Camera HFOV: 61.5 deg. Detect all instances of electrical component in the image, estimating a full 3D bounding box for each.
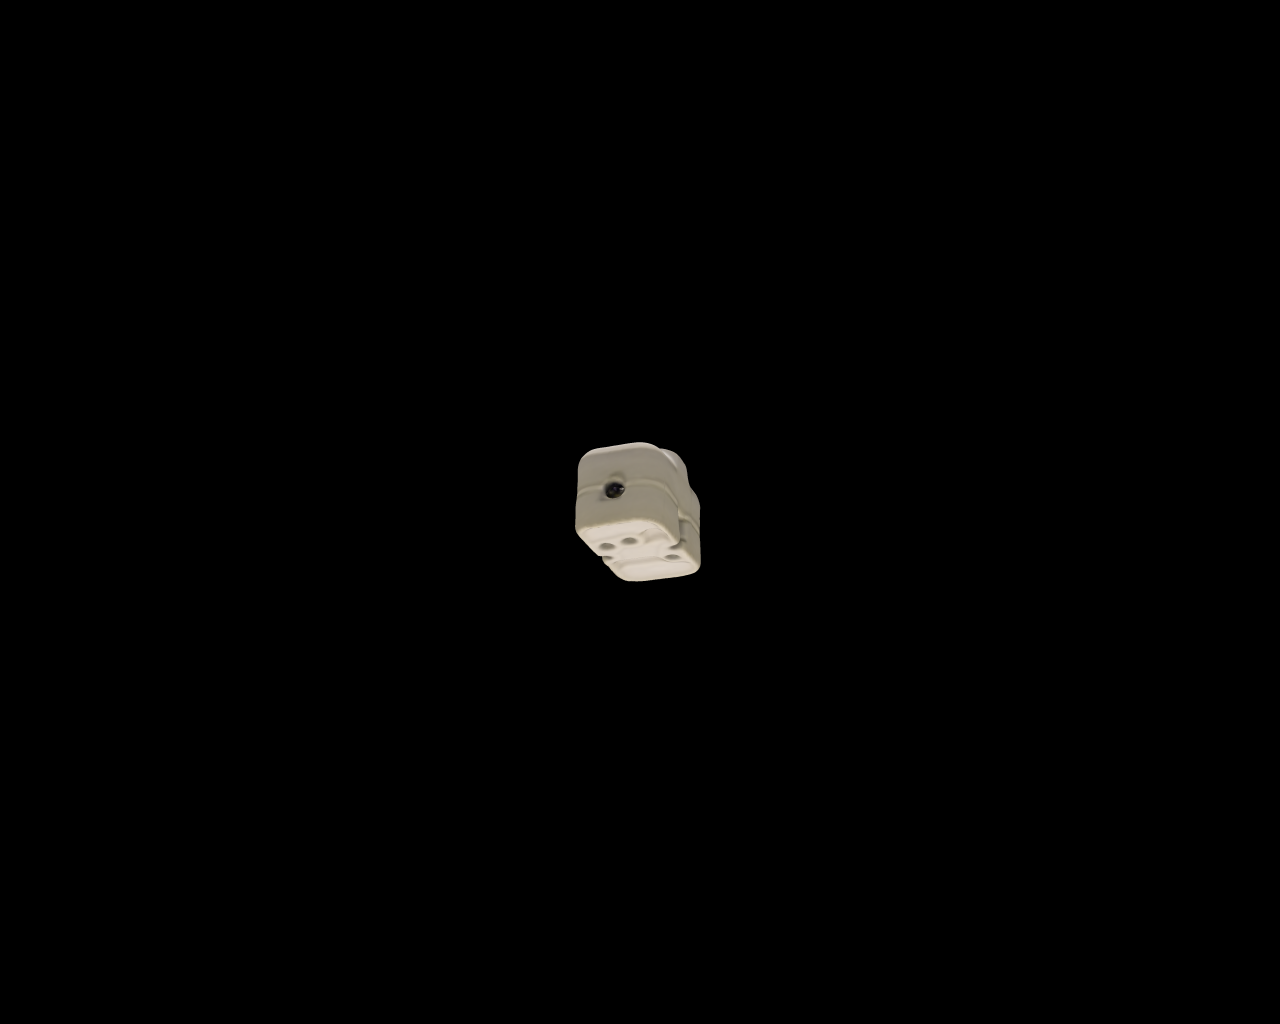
[{"bbox_3d":[0.001,-0.003,0.650,0.054,0.059,0.095,-8,-26,18],"label":"electrical component"}]
